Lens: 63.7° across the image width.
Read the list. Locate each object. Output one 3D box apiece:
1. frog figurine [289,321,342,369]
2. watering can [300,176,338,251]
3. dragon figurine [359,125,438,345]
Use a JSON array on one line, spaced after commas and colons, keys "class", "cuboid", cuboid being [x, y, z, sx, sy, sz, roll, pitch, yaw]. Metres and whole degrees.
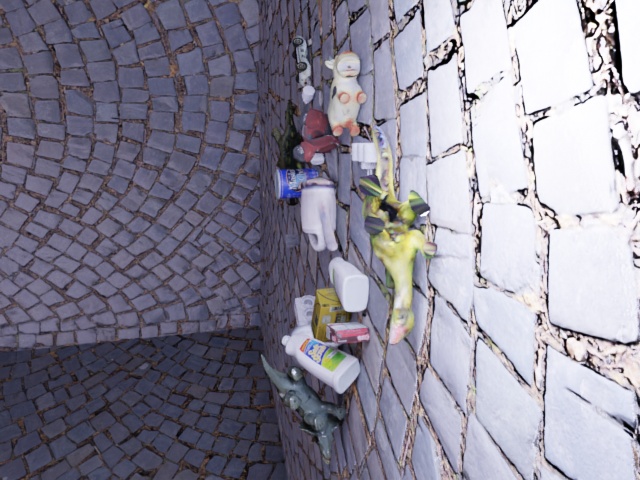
[{"class": "frog figurine", "cuboid": [-0.013, 0.316, 1.544, 0.158, 0.121, 0.140, -11, 54, 37]}, {"class": "watering can", "cuboid": [0.005, -0.076, 1.503, 0.348, 0.104, 0.224, -165, 73, -78]}, {"class": "dragon figurine", "cuboid": [0.131, -0.003, 0.984, 0.237, 0.122, 0.420, 89, 180, -52]}]
